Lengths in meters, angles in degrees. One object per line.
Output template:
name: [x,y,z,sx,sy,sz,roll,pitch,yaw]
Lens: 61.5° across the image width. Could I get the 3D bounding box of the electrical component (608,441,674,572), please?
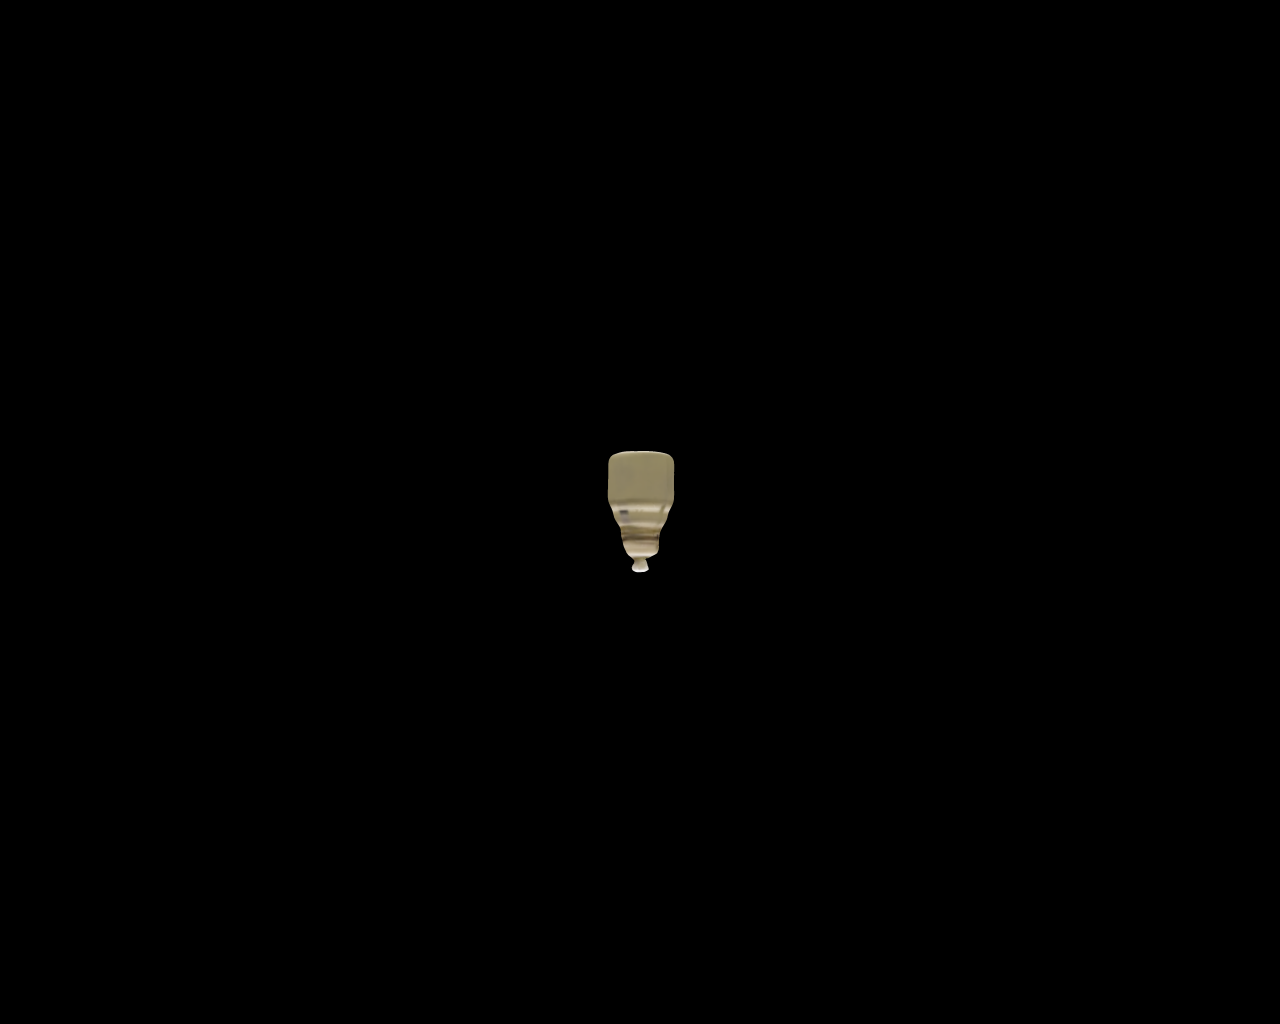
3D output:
electrical component: [0.001,-0.003,0.650,0.040,0.078,0.040,0,-4,0]
